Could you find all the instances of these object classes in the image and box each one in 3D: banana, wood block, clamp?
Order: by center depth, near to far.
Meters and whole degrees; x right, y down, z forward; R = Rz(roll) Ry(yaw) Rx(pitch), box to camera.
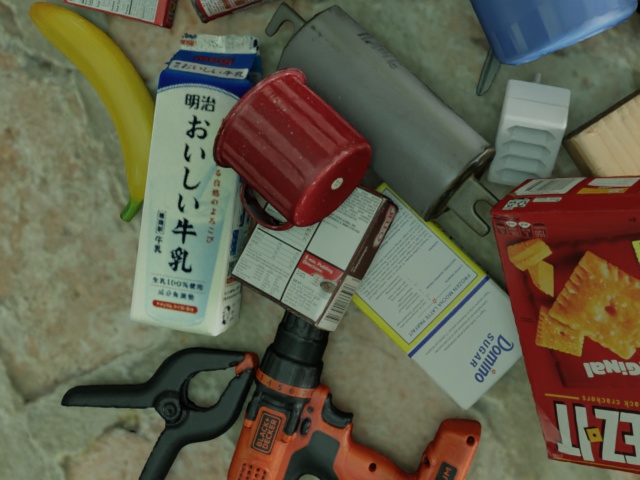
[{"bbox_3d":[0.277,-0.014,0.802,0.091,0.090,0.206,-33,90,8],"label":"wood block"},{"bbox_3d":[-0.175,-0.116,0.882,0.070,0.037,0.198,-23,92,8],"label":"banana"},{"bbox_3d":[-0.122,0.153,0.898,0.171,0.039,0.120,-23,93,9],"label":"clamp"}]

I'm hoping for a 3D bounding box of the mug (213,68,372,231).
[{"bbox_3d":[-0.022,-0.055,0.779,0.081,0.093,0.117,43,126,18],"label":"mug"}]

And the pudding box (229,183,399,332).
[{"bbox_3d":[-0.005,0.001,0.825,0.090,0.039,0.113,28,90,25],"label":"pudding box"}]

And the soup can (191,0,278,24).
[{"bbox_3d":[-0.053,-0.217,0.841,0.102,0.068,0.068,-14,93,8],"label":"soup can"}]

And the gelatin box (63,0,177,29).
[{"bbox_3d":[-0.159,-0.219,0.875,0.089,0.030,0.073,14,98,7],"label":"gelatin box"}]

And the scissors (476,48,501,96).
[{"bbox_3d":[0.184,-0.208,0.835,0.096,0.016,0.202,8,96,7],"label":"scissors"}]

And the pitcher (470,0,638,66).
[{"bbox_3d":[0.146,-0.260,0.766,0.149,0.144,0.243,-18,98,33],"label":"pitcher"}]

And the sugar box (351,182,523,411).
[{"bbox_3d":[0.086,0.042,0.856,0.176,0.048,0.093,45,99,0],"label":"sugar box"}]

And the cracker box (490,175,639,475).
[{"bbox_3d":[0.223,0.063,0.755,0.164,0.072,0.213,1,115,42],"label":"cracker box"}]

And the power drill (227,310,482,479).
[{"bbox_3d":[0.032,0.151,0.869,0.188,0.057,0.184,21,101,9],"label":"power drill"}]
